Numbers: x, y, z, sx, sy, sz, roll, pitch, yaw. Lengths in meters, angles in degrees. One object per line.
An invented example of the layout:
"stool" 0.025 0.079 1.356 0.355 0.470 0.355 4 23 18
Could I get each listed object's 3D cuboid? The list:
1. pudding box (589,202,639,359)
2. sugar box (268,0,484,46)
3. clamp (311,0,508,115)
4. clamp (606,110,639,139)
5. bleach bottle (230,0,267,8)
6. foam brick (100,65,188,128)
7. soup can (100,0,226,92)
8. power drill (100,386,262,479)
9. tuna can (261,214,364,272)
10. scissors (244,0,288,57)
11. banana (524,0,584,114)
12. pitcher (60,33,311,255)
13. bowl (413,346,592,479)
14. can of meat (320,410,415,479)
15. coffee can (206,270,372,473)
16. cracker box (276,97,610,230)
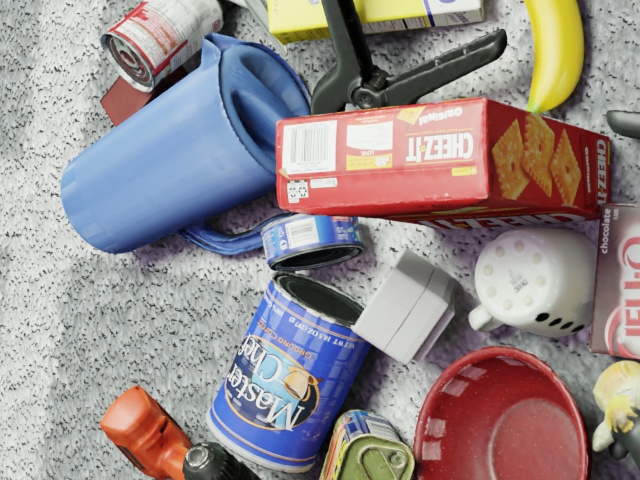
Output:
"pudding box" 0.245 0.031 0.765 0.090 0.039 0.113 4 88 36
"sugar box" 0.045 -0.221 0.888 0.176 0.048 0.093 -5 84 14
"clamp" 0.054 -0.122 0.869 0.165 0.036 0.210 25 134 13
"clamp" 0.287 -0.076 0.745 0.120 0.039 0.171 -45 63 25
"bleach bottle" -0.053 -0.266 0.991 0.251 0.068 0.103 30 103 31
"foam brick" -0.171 -0.145 1.068 0.078 0.052 0.051 -48 61 24
"soup can" -0.147 -0.197 1.005 0.069 0.068 0.102 28 63 34
"power drill" -0.111 0.200 0.930 0.188 0.184 0.057 28 66 41
"tuna can" -0.006 0.001 0.917 0.086 0.086 0.034 -19 76 32
"scissors" -0.069 -0.259 0.955 0.202 0.016 0.096 44 109 25
"banana" 0.163 -0.186 0.820 0.037 0.069 0.198 -5 100 68
"pitcher" -0.122 -0.065 0.989 0.243 0.144 0.149 -25 58 35
"bowl" 0.146 0.162 0.801 0.162 0.055 0.162 -14 71 46
"can of meat" 0.033 0.196 0.865 0.057 0.084 0.102 16 96 -6
"coffee can" -0.023 0.111 0.907 0.103 0.102 0.140 33 104 33
"cracker box" 0.095 -0.048 0.771 0.164 0.213 0.072 -2 86 35
